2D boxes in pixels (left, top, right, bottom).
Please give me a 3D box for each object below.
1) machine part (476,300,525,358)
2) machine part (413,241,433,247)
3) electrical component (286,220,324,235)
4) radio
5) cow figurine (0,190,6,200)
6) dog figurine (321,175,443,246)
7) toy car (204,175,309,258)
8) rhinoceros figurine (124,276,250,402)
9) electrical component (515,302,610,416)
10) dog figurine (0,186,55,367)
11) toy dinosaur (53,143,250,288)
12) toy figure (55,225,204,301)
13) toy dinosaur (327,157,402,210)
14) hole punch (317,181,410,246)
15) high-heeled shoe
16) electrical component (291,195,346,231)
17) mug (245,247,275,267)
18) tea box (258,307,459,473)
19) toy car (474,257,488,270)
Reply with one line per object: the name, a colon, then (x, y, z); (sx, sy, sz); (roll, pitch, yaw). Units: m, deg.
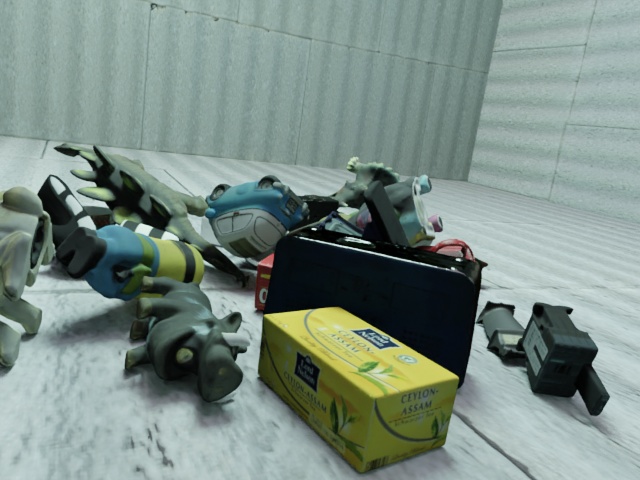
machine part: (0.251, 0.121, 0.704); (0.084, 0.039, 0.139); (-1, 15, -2)
machine part: (0.171, -0.003, 1.115); (0.079, 0.079, 0.243); (15, 15, 30)
electrical component: (-0.002, -0.002, 0.758); (0.078, 0.045, 0.102); (-20, 3, 18)
radio: (0.056, 0.068, 0.595); (0.230, 0.131, 0.073); (11, 15, 17)
cow figurine: (-0.484, -0.019, 0.761); (0.127, 0.085, 0.195); (-7, 17, -33)
dog figurine: (0.090, -0.023, 0.922); (0.219, 0.108, 0.191); (-21, 0, 27)
toy car: (-0.100, -0.024, 0.792); (0.162, 0.103, 0.109); (-8, -38, 33)
rhinoceros figurine: (-0.128, 0.094, 0.522); (0.112, 0.073, 0.190); (14, 7, -26)
electrical component: (0.256, 0.130, 0.571); (0.048, 0.074, 0.119); (8, 33, -1)
dog figurine: (-0.356, 0.021, 0.481); (0.190, 0.172, 0.121); (12, 0, -15)
toy dinosaur: (-0.279, -0.052, 0.886); (0.472, 0.105, 0.198); (30, 2, 14)
toy figure: (-0.207, 0.030, 0.621); (0.089, 0.082, 0.180); (-30, -27, 12)
toy dinosaur: (0.172, -0.079, 1.253); (0.404, 0.131, 0.192); (22, 9, -44)
hole punch: (0.059, -0.002, 0.687); (0.092, 0.115, 0.142); (-28, 6, 15)
high-heeled shoe: (-0.370, -0.023, 0.821); (0.145, 0.086, 0.249); (33, 6, -22)
electrical component: (-0.016, -0.028, 1.023); (0.134, 0.114, 0.058); (1, 16, -22)
mug: (-0.100, 0.005, 0.929); (0.110, 0.080, 0.107); (2, 0, 6)
tea box: (0.026, 0.122, 0.482); (0.098, 0.068, 0.170); (-2, 15, -37)
toy car: (0.196, 0.046, 0.964); (0.202, 0.053, 0.089); (4, 2, 0)
